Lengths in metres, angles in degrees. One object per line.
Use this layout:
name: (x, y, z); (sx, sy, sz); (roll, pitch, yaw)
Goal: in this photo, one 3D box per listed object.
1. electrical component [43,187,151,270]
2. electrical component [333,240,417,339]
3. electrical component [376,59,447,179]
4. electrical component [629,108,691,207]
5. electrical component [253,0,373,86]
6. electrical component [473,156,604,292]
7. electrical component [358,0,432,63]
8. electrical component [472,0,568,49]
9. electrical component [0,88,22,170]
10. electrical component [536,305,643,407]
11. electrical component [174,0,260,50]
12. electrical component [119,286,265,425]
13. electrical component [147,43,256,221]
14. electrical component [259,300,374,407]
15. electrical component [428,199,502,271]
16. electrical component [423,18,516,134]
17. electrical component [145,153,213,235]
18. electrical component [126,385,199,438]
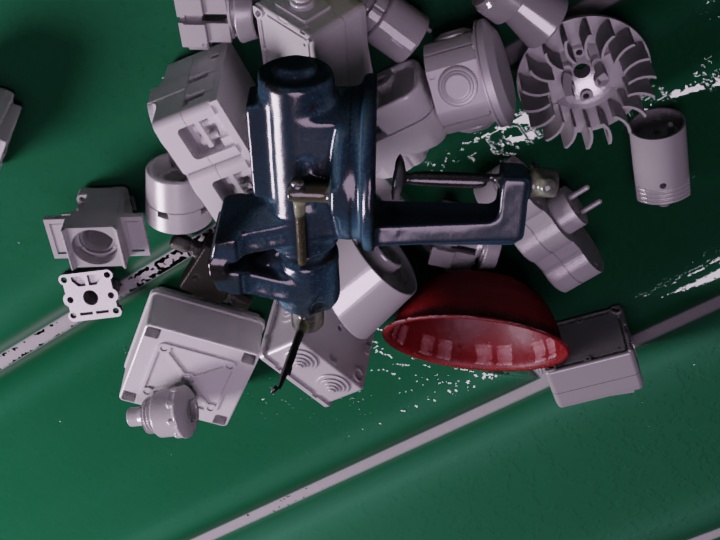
electrical component: (-0.215, -0.036, 0.891); (0.081, 0.063, 0.042); (-1, 132, 2)
electrical component: (0.000, 0.000, 0.901); (0.064, 0.099, 0.099); (-38, 121, 21)
electrical component: (0.017, -0.111, 0.832); (0.095, 0.053, 0.059); (-23, 127, 19)
electrical component: (0.241, -0.084, 0.861); (0.043, 0.043, 0.081); (-11, 130, 10)
electrical component: (-0.031, -0.163, 0.765); (0.061, 0.062, 0.096); (-37, 147, -25)
electrical component: (0.163, -0.045, 0.890); (0.074, 0.052, 0.138); (-33, 124, 25)
electrical component: (0.014, -0.184, 0.778); (0.078, 0.040, 0.040); (32, 124, -18)
electrical component: (0.114, -0.191, 0.768); (0.055, 0.045, 0.045); (29, 125, -22)
electrical component: (-0.307, -0.094, 0.843); (0.061, 0.061, 0.096); (15, 129, -13)
electrical component: (0.207, 0.084, 0.996); (0.096, 0.061, 0.061); (-16, 129, 14)
electrical component: (-0.100, -0.188, 0.773); (0.055, 0.048, 0.066); (3, 131, 8)
electrical component: (-0.156, 0.081, 0.998); (0.109, 0.056, 0.108); (17, 129, -14)
electrical component: (-0.097, -0.086, 0.831); (0.062, 0.089, 0.150); (-19, 128, 16)
electrical component: (-0.034, 0.058, 0.951); (0.048, 0.099, 0.100); (-25, 127, 36)
electrical component: (0.091, -0.026, 0.912); (0.055, 0.048, 0.066); (12, 130, 0)
electrical component: (0.082, -0.140, 0.791); (0.051, 0.080, 0.080); (-13, 130, 18)
electrical component: (-0.148, -0.064, 0.875); (0.055, 0.055, 0.047); (3, 127, -2)
electrical component: (-0.180, 0.130, 0.973); (0.062, 0.048, 0.048); (-8, 131, 16)
